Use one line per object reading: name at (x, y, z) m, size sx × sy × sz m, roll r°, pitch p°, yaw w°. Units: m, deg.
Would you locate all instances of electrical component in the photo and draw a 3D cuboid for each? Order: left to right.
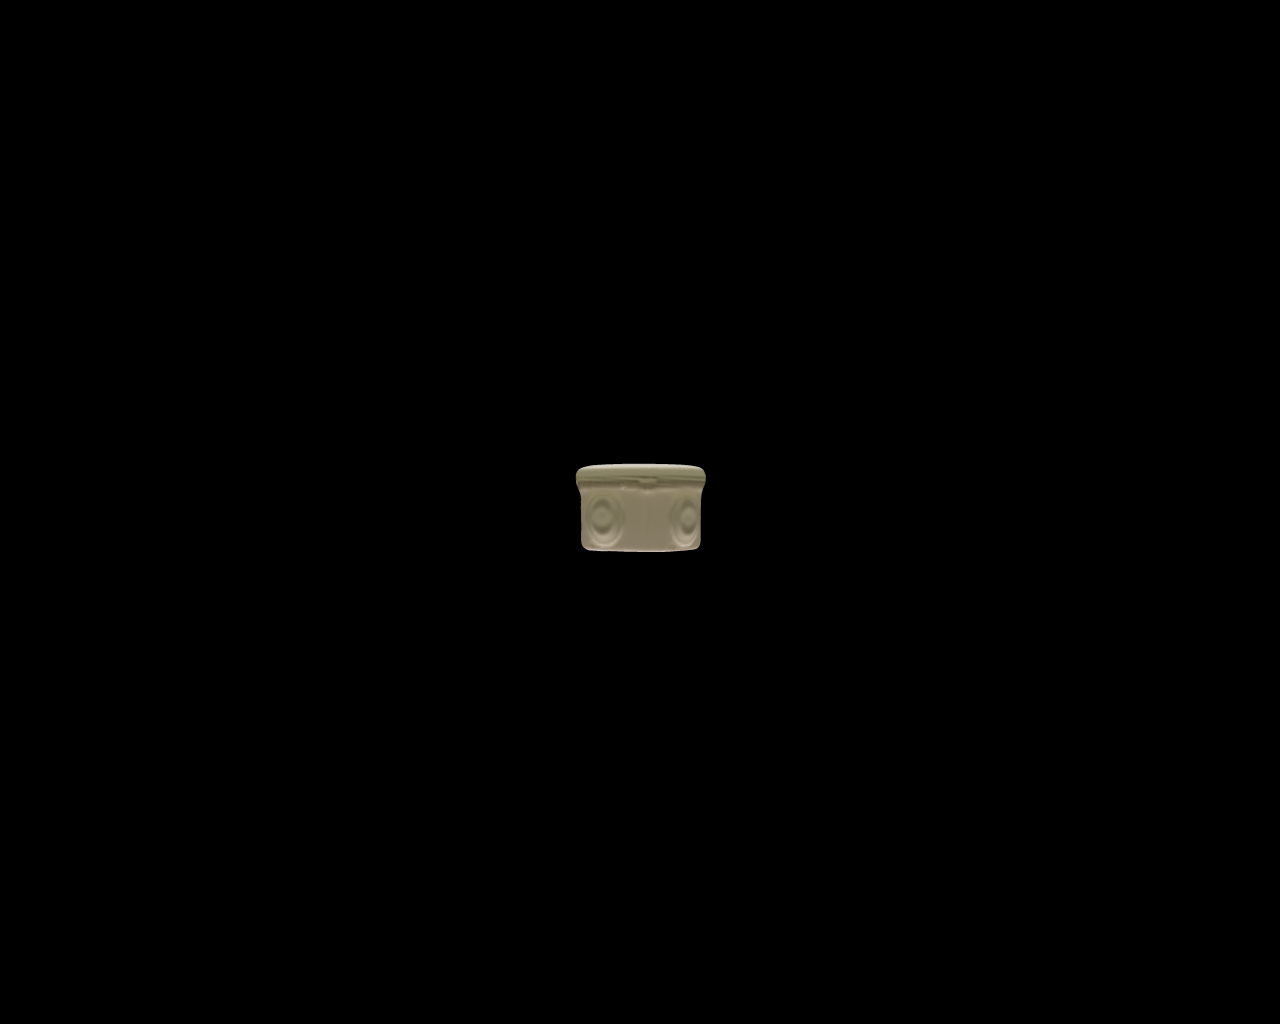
electrical component at (0.001, -0.003, 0.650) m, size 0.080 × 0.051 × 0.080 m, roll 0°, pitch 0°, yaw 0°
